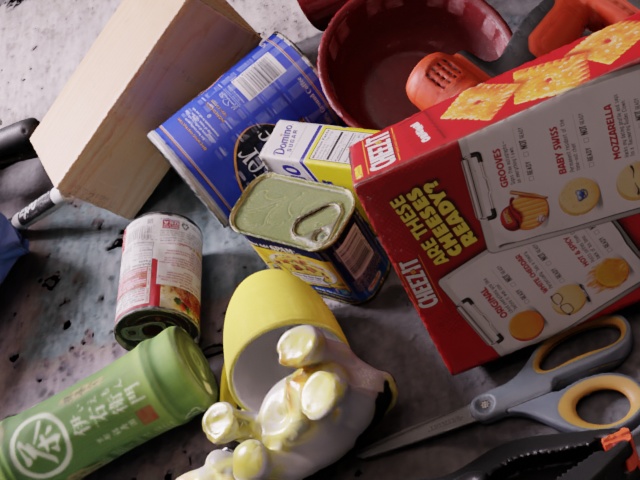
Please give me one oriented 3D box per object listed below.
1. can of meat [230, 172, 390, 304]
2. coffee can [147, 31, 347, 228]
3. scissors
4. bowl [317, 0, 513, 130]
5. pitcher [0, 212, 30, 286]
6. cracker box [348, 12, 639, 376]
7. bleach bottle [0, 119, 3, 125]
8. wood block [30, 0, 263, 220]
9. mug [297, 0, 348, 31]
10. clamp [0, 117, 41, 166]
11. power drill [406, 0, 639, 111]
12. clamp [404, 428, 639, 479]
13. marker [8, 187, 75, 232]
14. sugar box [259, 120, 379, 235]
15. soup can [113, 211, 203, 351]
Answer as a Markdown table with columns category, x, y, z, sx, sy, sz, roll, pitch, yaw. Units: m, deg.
| category | x | y | z | sx | sy | sz | roll | pitch | yaw |
| --- | --- | --- | --- | --- | --- | --- | --- | --- | --- |
| can of meat | -0.005 | 0.001 | 0.814 | 0.102 | 0.084 | 0.057 | 14 | 63 | 36 |
| coffee can | -0.060 | -0.093 | 0.906 | 0.140 | 0.102 | 0.103 | -40 | 46 | -4 |
| scissors | 0.125 | 0.120 | 0.695 | 0.202 | 0.016 | 0.096 | -34 | 45 | 2 |
| bowl | 0.079 | -0.131 | 0.867 | 0.162 | 0.055 | 0.162 | 0 | 65 | 1 |
| pitcher | -0.382 | 0.065 | 0.949 | 0.149 | 0.145 | 0.242 | -16 | 45 | 59 |
| cracker box | 0.148 | -0.028 | 0.691 | 0.214 | 0.164 | 0.072 | -24 | 27 | 11 |
| bleach bottle | -0.407 | -0.034 | 1.086 | 0.103 | 0.068 | 0.250 | 19 | 63 | 32 |
| wood block | -0.158 | -0.133 | 0.955 | 0.206 | 0.090 | 0.091 | -52 | 44 | 14 |
| mug | 0.025 | -0.250 | 1.000 | 0.082 | 0.093 | 0.117 | -20 | 17 | 21 |
| clamp | -0.336 | -0.081 | 1.023 | 0.171 | 0.120 | 0.039 | -20 | 85 | -17 |
| power drill | 0.187 | -0.117 | 0.795 | 0.184 | 0.057 | 0.187 | 41 | 73 | 17 |
| clamp | 0.089 | 0.161 | 0.648 | 0.210 | 0.036 | 0.165 | -23 | 17 | -4 |
| marker | -0.267 | -0.026 | 0.999 | 0.121 | 0.020 | 0.020 | -24 | 42 | 43 |
| sugar box | 0.048 | -0.041 | 0.811 | 0.176 | 0.093 | 0.048 | 7 | 59 | 34 |
| soup can | -0.130 | 0.036 | 0.869 | 0.069 | 0.068 | 0.102 | -17 | 48 | 17 |
